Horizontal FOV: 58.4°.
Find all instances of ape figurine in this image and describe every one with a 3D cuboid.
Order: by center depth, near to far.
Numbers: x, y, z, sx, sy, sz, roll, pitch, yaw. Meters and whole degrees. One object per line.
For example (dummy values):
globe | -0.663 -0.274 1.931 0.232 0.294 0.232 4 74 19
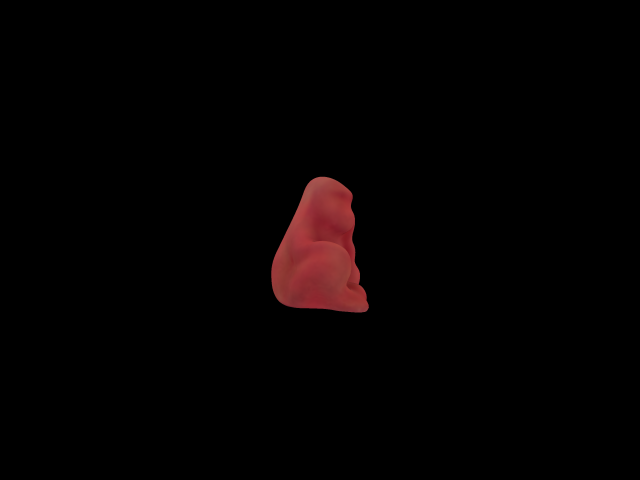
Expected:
ape figurine | 0.004 0.001 0.400 0.076 0.092 0.078 0 0 29
